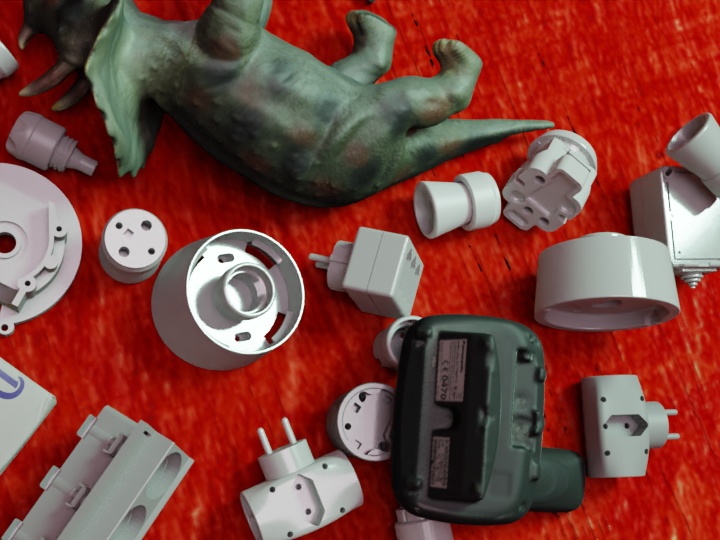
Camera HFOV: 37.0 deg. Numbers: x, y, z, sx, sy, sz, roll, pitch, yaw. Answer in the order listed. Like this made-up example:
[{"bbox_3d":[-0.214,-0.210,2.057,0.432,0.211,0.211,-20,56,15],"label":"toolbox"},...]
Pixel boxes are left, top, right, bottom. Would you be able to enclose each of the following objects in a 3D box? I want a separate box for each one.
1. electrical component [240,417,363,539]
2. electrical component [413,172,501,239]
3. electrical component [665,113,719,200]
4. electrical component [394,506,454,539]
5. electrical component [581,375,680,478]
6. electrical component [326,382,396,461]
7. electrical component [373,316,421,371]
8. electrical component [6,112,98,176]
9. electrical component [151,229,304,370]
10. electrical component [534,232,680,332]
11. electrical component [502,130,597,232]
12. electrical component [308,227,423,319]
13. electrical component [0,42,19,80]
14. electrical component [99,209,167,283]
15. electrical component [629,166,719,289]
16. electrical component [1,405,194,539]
[{"bbox_3d":[-0.048,0.145,0.761,0.077,0.043,0.079,-21,87,-18],"label":"electrical component"},{"bbox_3d":[0.075,-0.051,0.829,0.055,0.045,0.045,-12,84,-18],"label":"electrical component"},{"bbox_3d":[0.273,-0.083,0.827,0.065,0.044,0.044,43,72,-10],"label":"electrical component"},{"bbox_3d":[0.044,0.181,0.782,0.040,0.040,0.078,-10,83,-17],"label":"electrical component"},{"bbox_3d":[0.213,0.121,0.838,0.079,0.043,0.077,0,80,-15],"label":"electrical component"},{"bbox_3d":[0.004,0.111,0.779,0.055,0.047,0.055,3,80,-15],"label":"electrical component"},{"bbox_3d":[0.032,0.056,0.797,0.040,0.046,0.040,3,80,-15],"label":"electrical component"},{"bbox_3d":[-0.216,-0.085,0.760,0.061,0.035,0.035,27,74,-12],"label":"electrical component"},{"bbox_3d":[-0.092,0.020,0.773,0.099,0.064,0.099,7,75,-28],"label":"electrical component"},{"bbox_3d":[0.186,0.006,0.820,0.108,0.108,0.060,5,73,-15],"label":"electrical component"},{"bbox_3d":[0.152,-0.073,0.843,0.058,0.078,0.057,39,54,-7],"label":"electrical component"},{"bbox_3d":[0.000,0.000,0.793,0.077,0.065,0.047,12,75,17],"label":"electrical component"},{"bbox_3d":[-0.270,-0.143,0.753,0.046,0.040,0.040,-43,93,-12],"label":"electrical component"},{"bbox_3d":[-0.159,-0.017,0.752,0.045,0.055,0.045,3,80,-15],"label":"electrical component"},{"bbox_3d":[0.259,-0.031,0.868,0.062,0.061,0.096,0,80,-16],"label":"electrical component"},{"bbox_3d":[-0.175,0.156,0.709,0.063,0.078,0.121,27,72,21],"label":"electrical component"}]
